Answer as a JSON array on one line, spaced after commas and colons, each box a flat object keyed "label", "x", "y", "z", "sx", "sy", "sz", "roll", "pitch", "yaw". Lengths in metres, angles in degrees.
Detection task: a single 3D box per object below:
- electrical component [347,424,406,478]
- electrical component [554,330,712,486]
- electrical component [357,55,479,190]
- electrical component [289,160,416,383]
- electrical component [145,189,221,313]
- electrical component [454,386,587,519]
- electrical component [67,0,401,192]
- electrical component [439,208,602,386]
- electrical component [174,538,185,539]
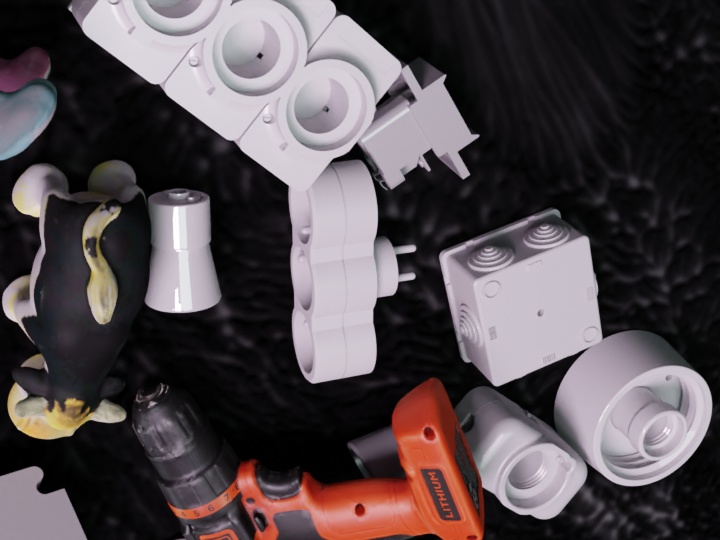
[{"label": "electrical component", "x": 0.030, "y": 0.118, "z": 0.727, "sx": 0.065, "sy": 0.044, "sz": 0.044, "roll": -31, "pitch": 121, "yaw": -11}, {"label": "electrical component", "x": 0.203, "y": 0.105, "z": 0.778, "sx": 0.108, "sy": 0.060, "sz": 0.108, "roll": -9, "pitch": 116, "yaw": -18}, {"label": "electrical component", "x": 0.027, "y": -0.085, "z": 0.633, "sx": 0.064, "sy": 0.042, "sz": 0.081, "roll": -35, "pitch": 120, "yaw": 0}, {"label": "electrical component", "x": 0.000, "y": 0.000, "z": 0.654, "sx": 0.074, "sy": 0.052, "sz": 0.138, "roll": -9, "pitch": 116, "yaw": -18}, {"label": "electrical component", "x": -0.102, "y": -0.013, "z": 0.614, "sx": 0.044, "sy": 0.044, "sz": 0.065, "roll": -6, "pitch": 111, "yaw": -19}, {"label": "electrical component", "x": 0.110, "y": 0.131, "z": 0.753, "sx": 0.095, "sy": 0.059, "sz": 0.053, "roll": 34, "pitch": 98, "yaw": -30}, {"label": "electrical component", "x": -0.063, "y": -0.121, "z": 0.568, "sx": 0.150, "sy": 0.061, "sz": 0.089, "roll": 36, "pitch": 97, "yaw": -31}, {"label": "electrical component", "x": 0.108, "y": 0.019, "z": 0.708, "sx": 0.100, "sy": 0.048, "sz": 0.099, "roll": -21, "pitch": 119, "yaw": -12}, {"label": "electrical component", "x": -0.113, "y": 0.209, "z": 0.692, "sx": 0.040, "sy": 0.078, "sz": 0.040, "roll": -3, "pitch": 121, "yaw": -6}]
